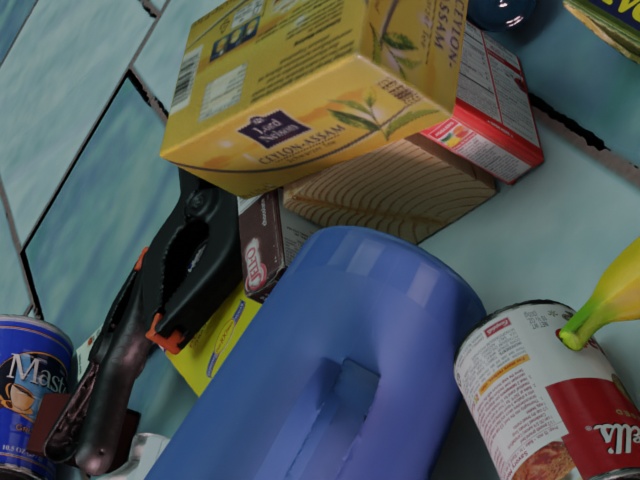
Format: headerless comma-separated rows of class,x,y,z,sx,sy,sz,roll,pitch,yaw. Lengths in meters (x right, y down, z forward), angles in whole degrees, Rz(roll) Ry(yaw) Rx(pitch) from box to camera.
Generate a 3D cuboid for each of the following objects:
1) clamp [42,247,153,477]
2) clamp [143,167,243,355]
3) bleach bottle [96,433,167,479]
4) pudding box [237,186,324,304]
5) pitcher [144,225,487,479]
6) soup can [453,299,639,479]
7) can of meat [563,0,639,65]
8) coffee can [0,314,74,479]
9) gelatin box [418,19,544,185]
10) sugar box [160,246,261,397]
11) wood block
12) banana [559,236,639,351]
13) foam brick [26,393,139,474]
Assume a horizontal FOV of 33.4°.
clamp,-0.151,0.090,0.767,0.120,0.039,0.171,-19,45,53
clamp,-0.064,-0.023,0.731,0.165,0.036,0.210,-13,51,39
bleach bottle,-0.143,0.248,0.682,0.103,0.068,0.250,6,66,12
pudding box,-0.004,0.001,0.653,0.039,0.089,0.113,-38,40,32
pitcher,-0.010,0.111,0.504,0.149,0.145,0.242,5,56,43
soup can,0.104,0.083,0.463,0.069,0.068,0.102,-48,35,24
can of meat,0.179,-0.120,0.506,0.084,0.057,0.102,-52,35,13
coffee can,-0.272,0.149,0.920,0.103,0.102,0.140,-35,43,38
gelatin box,0.084,-0.083,0.598,0.030,0.073,0.089,-38,41,35
sugar box,-0.065,0.056,0.743,0.093,0.048,0.176,-62,34,4
wood block,0.036,-0.106,0.666,0.090,0.090,0.206,-35,43,37
banana,0.188,-0.007,0.421,0.198,0.037,0.069,-31,21,35
foam brick,-0.189,0.153,0.846,0.078,0.052,0.051,-9,61,53
